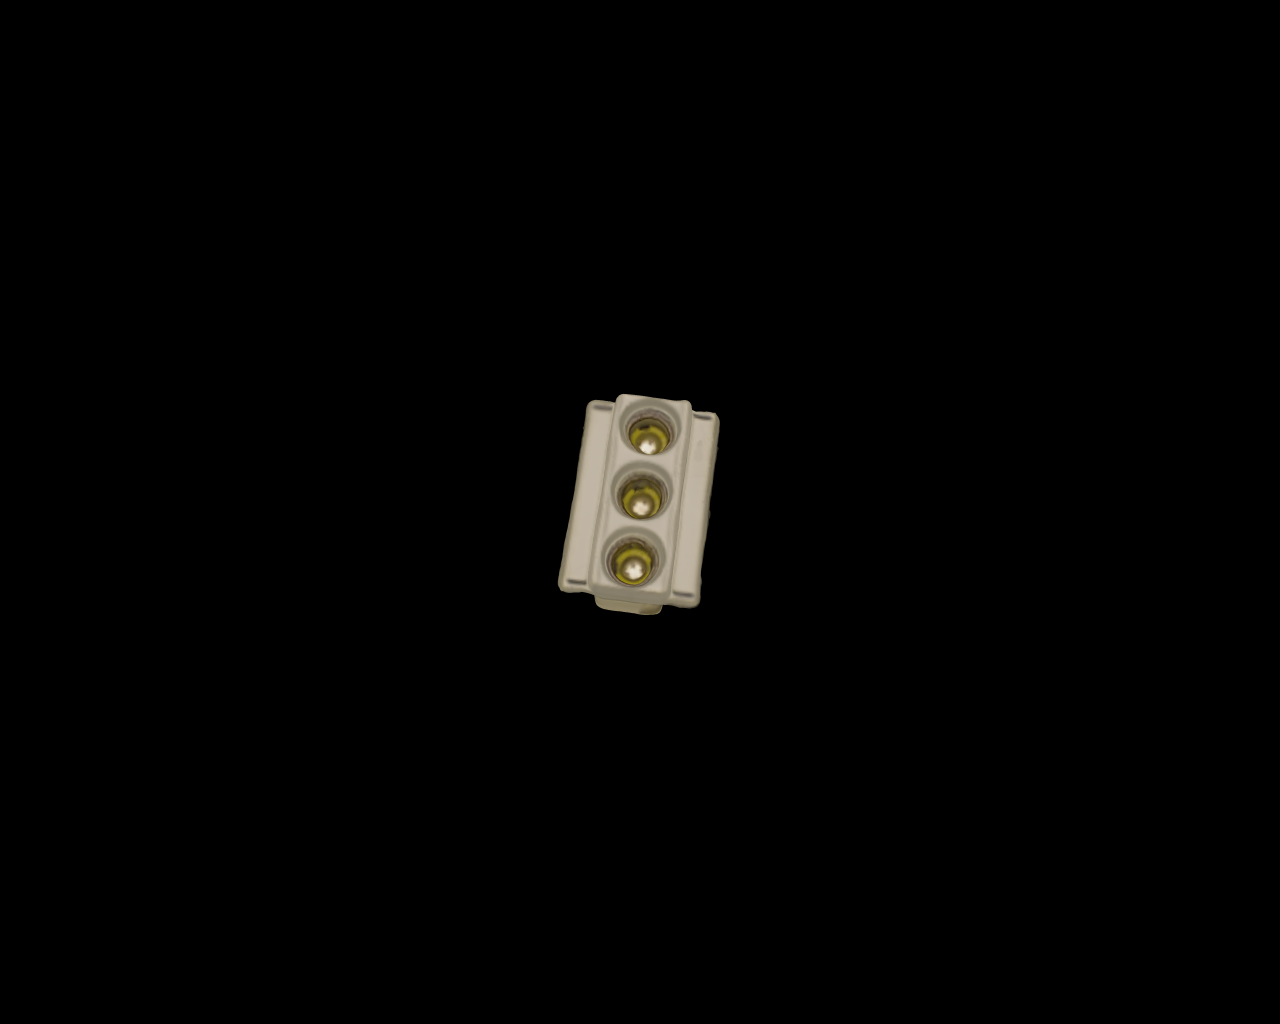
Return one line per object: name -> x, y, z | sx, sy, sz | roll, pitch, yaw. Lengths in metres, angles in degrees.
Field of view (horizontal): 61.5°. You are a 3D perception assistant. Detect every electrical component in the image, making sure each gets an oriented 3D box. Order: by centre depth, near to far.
electrical component -> 0.001, -0.003, 0.650 | 0.079, 0.121, 0.063 | 7, -19, 2
